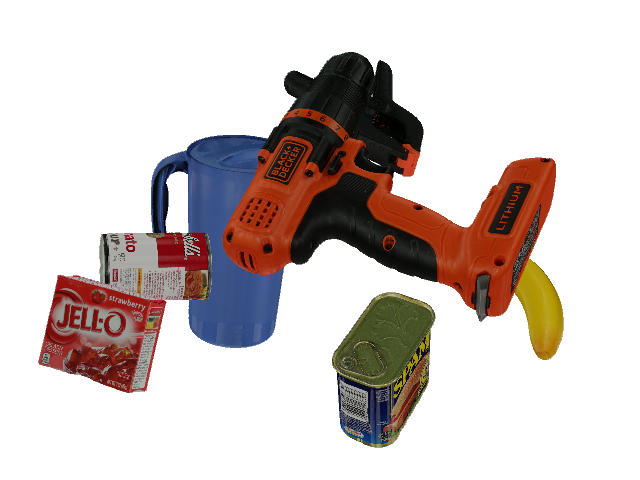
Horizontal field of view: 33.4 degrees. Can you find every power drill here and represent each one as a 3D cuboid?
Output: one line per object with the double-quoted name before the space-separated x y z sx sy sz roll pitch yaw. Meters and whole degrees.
"power drill" 0.052 -0.038 0.692 0.188 0.184 0.057 16 -30 19

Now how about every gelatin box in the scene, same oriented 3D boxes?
"gelatin box" -0.171 0.071 0.829 0.089 0.073 0.030 14 2 22

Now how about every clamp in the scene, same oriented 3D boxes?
"clamp" 0.038 -0.123 1.045 0.120 0.039 0.171 -10 42 -15

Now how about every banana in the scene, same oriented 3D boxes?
"banana" 0.206 0.053 1.109 0.069 0.037 0.198 -33 37 -4

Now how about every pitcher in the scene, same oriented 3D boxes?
"pitcher" -0.110 0.002 1.283 0.149 0.243 0.144 20 26 29

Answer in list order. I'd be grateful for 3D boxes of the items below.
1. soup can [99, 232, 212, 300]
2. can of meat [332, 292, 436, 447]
"soup can" -0.161 0.026 1.039 0.102 0.068 0.069 0 0 -16
"can of meat" 0.054 0.109 0.888 0.057 0.084 0.102 18 46 23
